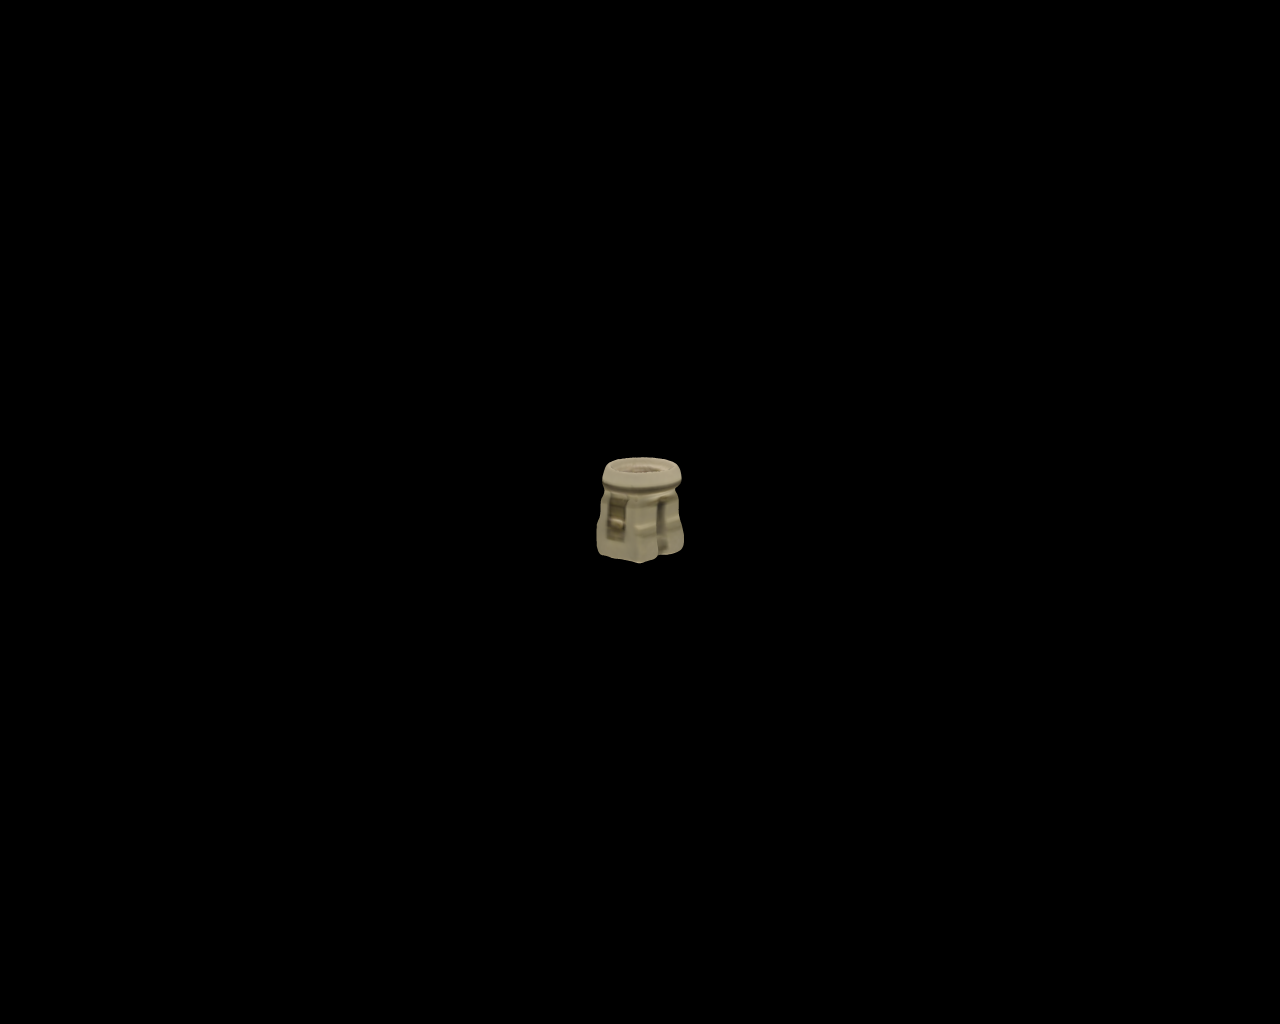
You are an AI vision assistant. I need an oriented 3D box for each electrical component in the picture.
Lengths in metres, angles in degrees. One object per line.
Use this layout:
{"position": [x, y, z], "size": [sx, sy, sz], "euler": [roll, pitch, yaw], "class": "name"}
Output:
{"position": [0.001, -0.003, 0.650], "size": [0.048, 0.055, 0.066], "euler": [11, 17, 38], "class": "electrical component"}
